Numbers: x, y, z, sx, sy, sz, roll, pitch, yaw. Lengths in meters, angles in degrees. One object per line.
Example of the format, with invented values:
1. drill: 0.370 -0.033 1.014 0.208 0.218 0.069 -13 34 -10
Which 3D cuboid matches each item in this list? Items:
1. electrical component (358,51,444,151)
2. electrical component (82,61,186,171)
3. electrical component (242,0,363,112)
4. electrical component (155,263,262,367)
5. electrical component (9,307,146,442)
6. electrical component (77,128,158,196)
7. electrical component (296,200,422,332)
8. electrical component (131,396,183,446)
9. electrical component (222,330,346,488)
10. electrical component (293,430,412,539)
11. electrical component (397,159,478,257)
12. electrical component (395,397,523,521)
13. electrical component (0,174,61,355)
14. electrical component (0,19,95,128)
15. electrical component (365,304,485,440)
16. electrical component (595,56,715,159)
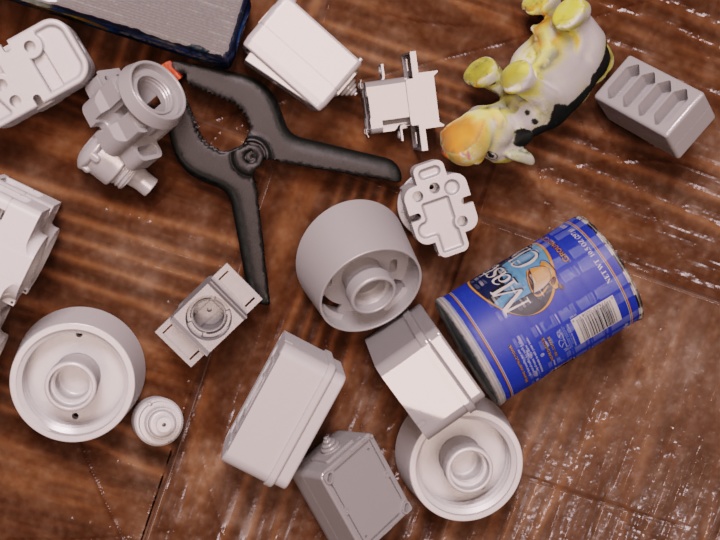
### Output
1. electrical component: 0.033 -0.137 0.890 0.064 0.042 0.081 -9 99 -5
2. electrical component: -0.172 -0.125 0.832 0.057 0.058 0.078 -31 86 37
3. electrical component: -0.045 -0.166 0.866 0.096 0.061 0.061 40 91 -11
4. electrical component: -0.124 0.034 0.883 0.081 0.064 0.042 -43 102 0
5. electrical component: -0.232 0.088 0.878 0.108 0.060 0.108 -1 98 -7
6. electrical component: -0.193 -0.085 0.869 0.062 0.048 0.048 40 91 -17
7. electrical component: 0.000 0.000 0.889 0.099 0.064 0.099 -15 135 -15
8. electrical component: -0.166 0.125 0.887 0.040 0.078 0.040 1 85 -16
9. electrical component: -0.063 0.116 0.895 0.057 0.078 0.113 28 94 -7
10. electrical component: -0.013 0.180 0.912 0.062 0.061 0.096 -37 107 -32
11. electrical component: 0.062 -0.053 0.898 0.058 0.057 0.078 -19 100 -4
12. electrical component: 0.088 0.164 0.929 0.108 0.060 0.108 -1 98 -7
13. electrical component: -0.300 0.025 0.838 0.060 0.105 0.186 26 94 -10
14. electrical component: -0.259 -0.152 0.842 0.095 0.059 0.053 -30 100 -2
15. electrical component: 0.052 0.080 0.887 0.057 0.113 0.078 -35 101 2
16. electrical component: 0.254 -0.128 0.908 0.047 0.083 0.076 -49 139 1
